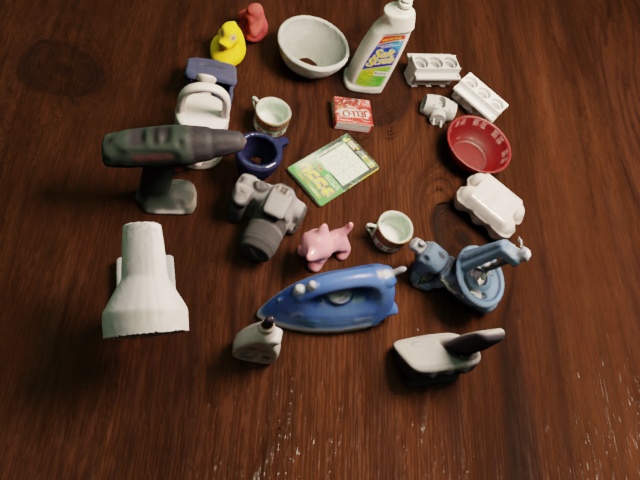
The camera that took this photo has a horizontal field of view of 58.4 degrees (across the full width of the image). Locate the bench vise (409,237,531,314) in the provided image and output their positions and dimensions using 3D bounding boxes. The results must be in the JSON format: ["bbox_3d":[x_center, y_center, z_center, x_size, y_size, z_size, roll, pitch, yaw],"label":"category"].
[{"bbox_3d":[0.271,0.053,1.057,0.207,0.219,0.121,12,60,-10],"label":"bench vise"}]

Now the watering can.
[{"bbox_3d":[-0.223,-0.232,1.072,0.101,0.194,0.172,-14,68,-23],"label":"watering can"}]

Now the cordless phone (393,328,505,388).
[{"bbox_3d":[0.222,0.186,0.992,0.148,0.185,0.094,-8,65,-20],"label":"cordless phone"}]

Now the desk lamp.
[{"bbox_3d":[-0.271,0.077,0.881,0.118,0.213,0.203,-3,64,-18],"label":"desk lamp"}]

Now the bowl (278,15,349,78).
[{"bbox_3d":[-0.022,-0.427,1.308,0.168,0.074,0.167,7,61,-13],"label":"bowl"}]

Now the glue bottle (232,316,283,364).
[{"bbox_3d":[-0.093,0.156,0.917,0.078,0.173,0.037,14,60,-9],"label":"glue bottle"}]

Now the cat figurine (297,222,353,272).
[{"bbox_3d":[0.010,0.004,1.063,0.128,0.117,0.067,-27,73,-27],"label":"cat figurine"}]

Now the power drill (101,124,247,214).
[{"bbox_3d":[-0.255,-0.127,0.998,0.230,0.208,0.075,0,63,-17],"label":"power drill"}]

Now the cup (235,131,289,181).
[{"bbox_3d":[-0.116,-0.156,1.122,0.118,0.095,0.091,-32,75,-28],"label":"cup"}]

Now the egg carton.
[{"bbox_3d":[0.369,-0.074,1.244,0.150,0.069,0.107,40,59,6],"label":"egg carton"}]

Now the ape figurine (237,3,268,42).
[{"bbox_3d":[-0.151,-0.497,1.296,0.076,0.092,0.078,-1,63,-18],"label":"ape figurine"}]

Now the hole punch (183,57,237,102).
[{"bbox_3d":[-0.229,-0.340,1.188,0.109,0.091,0.101,5,62,-15],"label":"hole punch"}]

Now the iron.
[{"bbox_3d":[0.024,0.092,1.007,0.259,0.141,0.118,-7,65,-20],"label":"iron"}]

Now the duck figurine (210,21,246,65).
[{"bbox_3d":[-0.198,-0.441,1.255,0.077,0.086,0.104,22,59,-5],"label":"duck figurine"}]

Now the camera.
[{"bbox_3d":[-0.109,-0.040,1.059,0.143,0.100,0.137,25,58,-3],"label":"camera"}]
